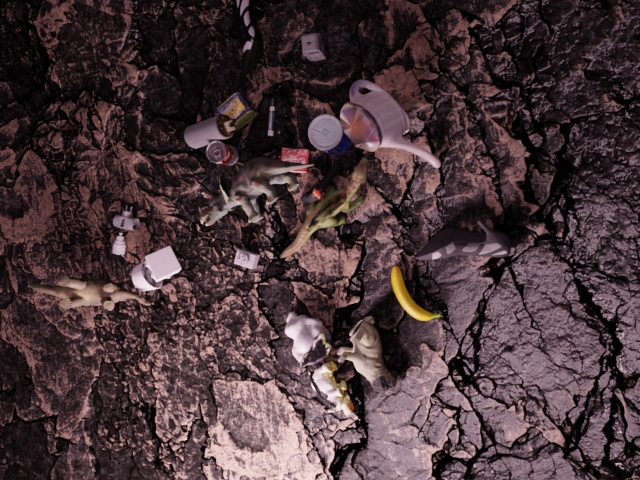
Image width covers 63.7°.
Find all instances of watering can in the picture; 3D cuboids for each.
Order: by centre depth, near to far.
[{"bbox_3d":[0.193,-0.315,1.470,0.349,0.228,0.102,51,140,6],"label":"watering can"}]

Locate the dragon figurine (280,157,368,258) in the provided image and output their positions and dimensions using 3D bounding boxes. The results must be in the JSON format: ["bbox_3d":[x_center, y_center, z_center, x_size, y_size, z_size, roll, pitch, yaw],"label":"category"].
[{"bbox_3d":[0.005,-0.075,1.492,0.122,0.243,0.408,43,98,5],"label":"dragon figurine"}]

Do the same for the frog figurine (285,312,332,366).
[{"bbox_3d":[-0.044,0.298,1.582,0.162,0.122,0.136,38,112,48],"label":"frog figurine"}]
